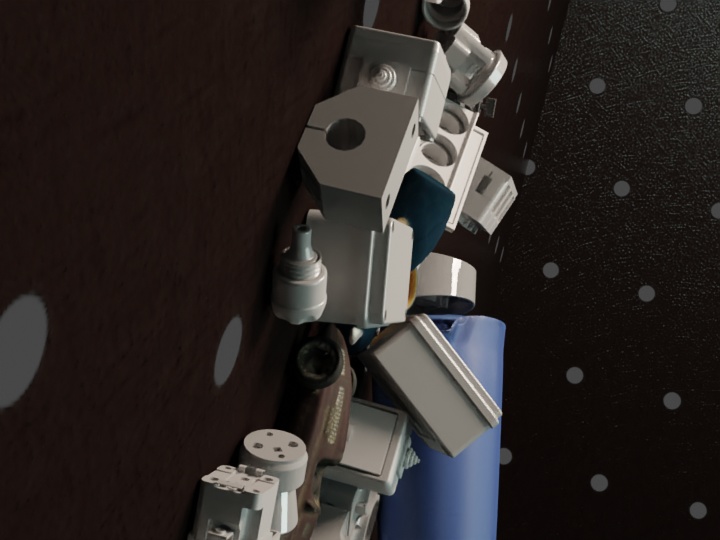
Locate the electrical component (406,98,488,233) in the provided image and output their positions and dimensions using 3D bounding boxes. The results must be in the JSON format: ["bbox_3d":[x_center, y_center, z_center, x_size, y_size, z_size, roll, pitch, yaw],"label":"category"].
[{"bbox_3d":[0.057,-0.088,0.938,0.063,0.079,0.121,-54,-169,52],"label":"electrical component"}]

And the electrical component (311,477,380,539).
[{"bbox_3d":[-0.031,0.226,0.910,0.186,0.060,0.105,-63,163,-49],"label":"electrical component"}]

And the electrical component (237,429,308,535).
[{"bbox_3d":[-0.059,0.137,0.698,0.045,0.045,0.055,-49,150,-67],"label":"electrical component"}]

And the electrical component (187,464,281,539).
[{"bbox_3d":[-0.076,0.152,0.640,0.081,0.042,0.063,-12,112,-79],"label":"electrical component"}]

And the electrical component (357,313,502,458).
[{"bbox_3d":[0.054,0.094,0.893,0.056,0.108,0.109,-38,-178,-9],"label":"electrical component"}]

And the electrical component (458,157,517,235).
[{"bbox_3d":[0.104,-0.083,1.093,0.061,0.089,0.150,-57,170,4],"label":"electrical component"}]

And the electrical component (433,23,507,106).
[{"bbox_3d":[0.092,-0.183,0.952,0.058,0.057,0.078,-49,-163,13],"label":"electrical component"}]

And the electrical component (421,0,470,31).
[{"bbox_3d":[0.076,-0.234,0.924,0.046,0.040,0.040,-72,170,-50],"label":"electrical component"}]

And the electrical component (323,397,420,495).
[{"bbox_3d":[0.001,0.139,0.866,0.061,0.096,0.061,75,30,-68],"label":"electrical component"}]

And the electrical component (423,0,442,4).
[{"bbox_3d":[0.036,-0.212,0.725,0.055,0.047,0.055,14,90,-79],"label":"electrical component"}]

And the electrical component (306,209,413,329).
[{"bbox_3d":[0.000,0.000,0.757,0.113,0.057,0.078,9,85,-79],"label":"electrical component"}]

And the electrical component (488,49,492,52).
[{"bbox_3d":[0.110,-0.194,1.134,0.043,0.043,0.081,34,71,-79],"label":"electrical component"}]

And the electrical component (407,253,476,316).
[{"bbox_3d":[0.063,0.020,1.038,0.099,0.099,0.064,67,32,-72],"label":"electrical component"}]

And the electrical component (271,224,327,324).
[{"bbox_3d":[-0.037,0.001,0.662,0.035,0.035,0.061,-59,158,-56],"label":"electrical component"}]

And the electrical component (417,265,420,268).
[{"bbox_3d":[0.031,-0.004,0.979,0.062,0.048,0.048,-66,169,-3],"label":"electrical component"}]

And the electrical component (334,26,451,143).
[{"bbox_3d":[0.023,-0.129,0.726,0.096,0.062,0.061,19,84,-79],"label":"electrical component"}]
